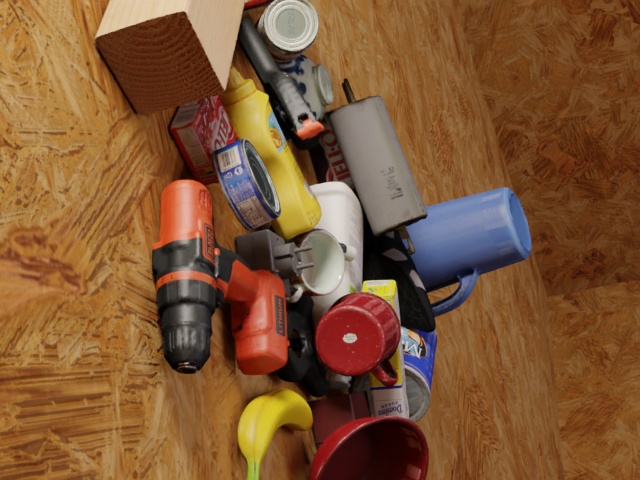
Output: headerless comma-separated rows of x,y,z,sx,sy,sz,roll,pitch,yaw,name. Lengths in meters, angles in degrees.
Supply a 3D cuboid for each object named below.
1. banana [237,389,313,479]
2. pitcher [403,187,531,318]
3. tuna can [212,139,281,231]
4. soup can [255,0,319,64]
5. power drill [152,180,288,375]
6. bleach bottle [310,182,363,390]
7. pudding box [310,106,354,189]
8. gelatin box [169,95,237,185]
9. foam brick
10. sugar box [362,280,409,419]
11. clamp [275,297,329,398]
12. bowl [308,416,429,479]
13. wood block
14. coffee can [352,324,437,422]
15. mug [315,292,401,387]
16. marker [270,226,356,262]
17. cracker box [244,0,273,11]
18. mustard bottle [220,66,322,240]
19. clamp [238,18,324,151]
-0.047,0.185,1.078,0.197,0.037,0.069,-24,117,-72,banana
0.177,0.017,1.547,0.149,0.243,0.144,67,23,-14,pitcher
-0.070,-0.054,1.035,0.086,0.034,0.086,-24,90,-81,tuna can
-0.041,-0.252,1.279,0.102,0.068,0.068,-167,-117,-80,soup can
-0.090,0.060,0.985,0.187,0.057,0.184,51,31,-55,power drill
0.019,0.060,1.325,0.102,0.068,0.251,51,33,-56,bleach bottle
0.034,-0.125,1.454,0.039,0.090,0.113,-40,115,-74,pudding box
-0.115,-0.108,1.071,0.089,0.030,0.073,-78,152,-51,gelatin box
0.025,0.209,1.256,0.078,0.053,0.051,17,62,-72,foam brick
0.080,0.143,1.308,0.093,0.048,0.176,-59,145,-78,sugar box
-0.028,0.108,1.183,0.171,0.039,0.120,47,27,-70,clamp
0.043,0.258,1.186,0.055,0.162,0.162,30,-28,50,bowl
-0.132,-0.221,0.999,0.206,0.090,0.090,-85,156,-46,wood block
0.103,0.170,1.443,0.140,0.103,0.103,-71,144,-60,coffee can
0.048,0.118,1.210,0.117,0.093,0.081,55,12,4,mug
-0.008,0.002,1.261,0.120,0.020,0.020,19,54,-34,marker
-0.015,-0.347,1.333,0.213,0.164,0.072,-48,121,-70,cracker box
-0.061,-0.100,1.169,0.096,0.058,0.191,-87,154,-70,mustard bottle
-0.045,-0.166,1.213,0.164,0.036,0.210,65,-6,-24,clamp
